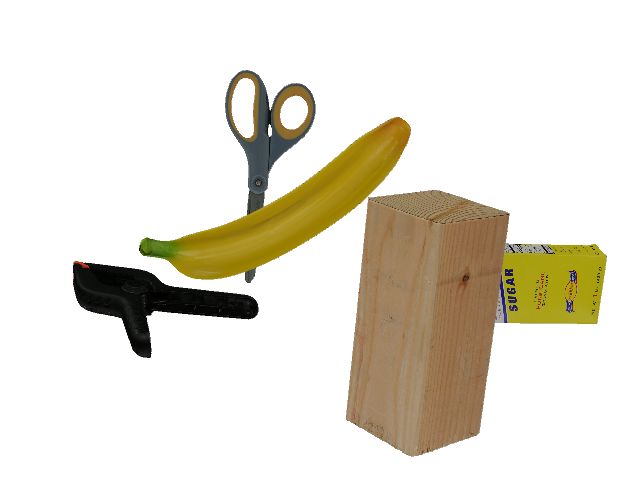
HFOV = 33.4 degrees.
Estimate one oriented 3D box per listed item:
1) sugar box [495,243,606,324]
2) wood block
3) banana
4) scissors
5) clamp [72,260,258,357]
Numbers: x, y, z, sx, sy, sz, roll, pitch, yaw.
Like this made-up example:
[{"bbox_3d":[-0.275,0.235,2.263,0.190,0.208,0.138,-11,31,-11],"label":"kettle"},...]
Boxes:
[{"bbox_3d":[0.249,0.052,1.285,0.176,0.093,0.048,-1,20,-7],"label":"sugar box"},{"bbox_3d":[0.092,0.069,0.931,0.090,0.206,0.090,-8,21,-40],"label":"wood block"},{"bbox_3d":[-0.022,-0.019,0.730,0.198,0.037,0.069,-27,-20,1],"label":"banana"},{"bbox_3d":[-0.042,-0.066,1.030,0.096,0.202,0.016,-10,3,-7],"label":"scissors"},{"bbox_3d":[-0.193,0.065,1.111,0.210,0.036,0.164,16,20,29],"label":"clamp"}]
